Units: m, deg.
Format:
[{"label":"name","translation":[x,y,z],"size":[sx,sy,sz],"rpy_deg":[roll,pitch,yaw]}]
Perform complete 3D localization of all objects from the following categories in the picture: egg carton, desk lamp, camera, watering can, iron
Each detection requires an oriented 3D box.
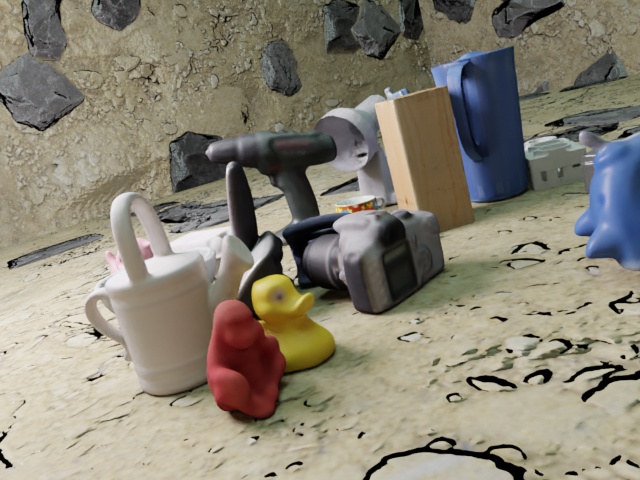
[{"label":"egg carton","translation":[-0.194,0.025,0.962],"size":[0.150,0.069,0.107],"rpy_deg":[-8,15,26]},{"label":"desk lamp","translation":[0.099,-0.173,1.140],"size":[0.117,0.214,0.204],"rpy_deg":[-3,18,41]},{"label":"camera","translation":[0.054,0.011,0.682],"size":[0.136,0.101,0.143],"rpy_deg":[-1,19,46]},{"label":"watering can","translation":[-0.153,0.043,0.575],"size":[0.173,0.194,0.100],"rpy_deg":[-19,14,-15]},{"label":"iron","translation":[0.369,-0.055,0.523],"size":[0.257,0.141,0.119],"rpy_deg":[-10,14,18]}]

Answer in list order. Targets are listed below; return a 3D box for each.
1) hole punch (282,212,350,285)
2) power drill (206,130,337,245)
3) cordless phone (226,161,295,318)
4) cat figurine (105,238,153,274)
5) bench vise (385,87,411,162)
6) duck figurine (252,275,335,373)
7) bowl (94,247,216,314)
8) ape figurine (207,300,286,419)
[{"label":"hole punch","translation":[0.007,0.003,0.788],"size":[0.108,0.091,0.101],"rpy_deg":[-13,14,7]},{"label":"power drill","translation":[-0.070,-0.102,1.043],"size":[0.230,0.208,0.075],"rpy_deg":[-18,14,-13]},{"label":"cordless phone","translation":[-0.096,-0.002,0.716],"size":[0.094,0.185,0.147],"rpy_deg":[-16,14,-6]},{"label":"cat figurine","translation":[-0.303,0.039,0.918],"size":[0.127,0.118,0.067],"rpy_deg":[-3,18,41]},{"label":"bench vise","translation":[0.220,-0.228,1.217],"size":[0.206,0.220,0.122],"rpy_deg":[-8,15,28]},{"label":"duck figurine","translation":[-0.042,0.076,0.556],"size":[0.104,0.086,0.078],"rpy_deg":[-6,16,34]},{"label":"bowl","translation":[-0.215,0.071,0.787],"size":[0.167,0.075,0.167],"rpy_deg":[-14,13,4]},{"label":"ape figurine","translation":[-0.067,0.096,0.488],"size":[0.078,0.092,0.075],"rpy_deg":[-26,18,-40]}]
